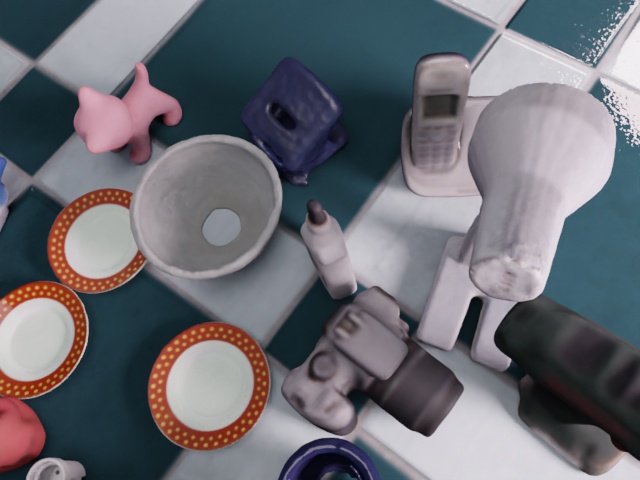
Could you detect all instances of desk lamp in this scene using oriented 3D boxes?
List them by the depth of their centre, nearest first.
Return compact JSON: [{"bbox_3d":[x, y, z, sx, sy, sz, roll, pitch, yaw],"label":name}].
[{"bbox_3d":[0.172,-0.003,0.517,0.117,0.214,0.203,18,73,13],"label":"desk lamp"}]

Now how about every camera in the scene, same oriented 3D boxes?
[{"bbox_3d":[0.055,0.132,0.541,0.136,0.101,0.143,36,78,17],"label":"camera"}]

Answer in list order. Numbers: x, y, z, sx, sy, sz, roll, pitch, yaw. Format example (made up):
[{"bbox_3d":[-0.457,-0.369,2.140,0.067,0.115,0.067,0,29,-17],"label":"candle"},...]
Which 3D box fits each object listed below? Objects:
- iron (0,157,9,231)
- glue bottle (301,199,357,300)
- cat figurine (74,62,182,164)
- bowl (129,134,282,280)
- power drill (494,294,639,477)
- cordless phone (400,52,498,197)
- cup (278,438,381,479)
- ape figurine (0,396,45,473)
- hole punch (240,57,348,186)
[{"bbox_3d":[-0.462,-0.004,0.630,0.118,0.141,0.258,12,72,11],"label":"iron"},{"bbox_3d":[0.005,0.002,0.556,0.037,0.173,0.078,-26,69,-3],"label":"glue bottle"},{"bbox_3d":[-0.233,-0.149,0.669,0.067,0.118,0.128,27,75,16],"label":"cat figurine"},{"bbox_3d":[-0.117,-0.028,0.634,0.167,0.075,0.167,-2,70,6],"label":"bowl"},{"bbox_3d":[0.239,0.140,0.459,0.229,0.208,0.076,38,78,18],"label":"power drill"},{"bbox_3d":[0.155,-0.119,0.577,0.147,0.185,0.094,-5,69,5],"label":"cordless phone"},{"bbox_3d":[0.025,0.228,0.513,0.117,0.095,0.092,3,70,8],"label":"cup"},{"bbox_3d":[-0.326,0.196,0.567,0.076,0.092,0.078,23,74,14],"label":"ape figurine"},{"bbox_3d":[-0.031,-0.134,0.655,0.101,0.091,0.108,-40,70,-8],"label":"hole punch"}]
